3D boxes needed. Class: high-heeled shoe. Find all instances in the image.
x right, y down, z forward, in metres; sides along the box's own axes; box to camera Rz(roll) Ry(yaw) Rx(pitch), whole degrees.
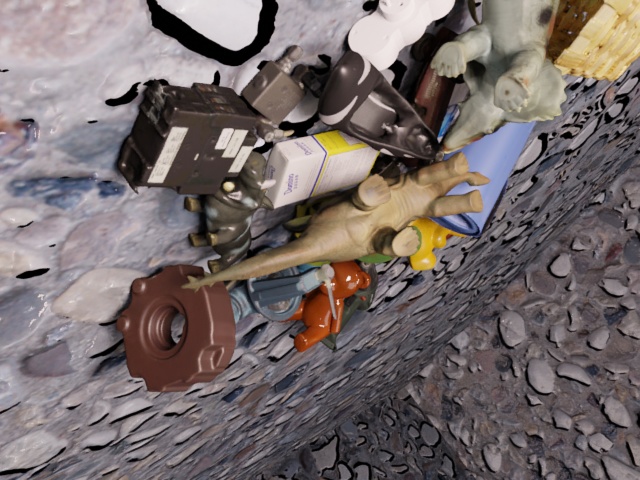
[{"bbox_3d":[0.083,-0.144,0.645,0.086,0.145,0.249,-60,174,10],"label":"high-heeled shoe"}]

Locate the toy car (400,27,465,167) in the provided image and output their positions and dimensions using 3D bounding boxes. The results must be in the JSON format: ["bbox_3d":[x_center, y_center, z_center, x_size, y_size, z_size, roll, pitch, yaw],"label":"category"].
[{"bbox_3d":[0.150,-0.191,0.755,0.053,0.089,0.202,-19,140,-29],"label":"toy car"}]

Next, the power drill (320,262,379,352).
[{"bbox_3d":[0.059,0.151,1.240,0.207,0.086,0.232,-57,164,-13],"label":"power drill"}]

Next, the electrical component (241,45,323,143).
[{"bbox_3d":[-0.042,-0.162,0.617,0.102,0.045,0.078,-42,157,6],"label":"electrical component"}]

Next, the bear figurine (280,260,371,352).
[{"bbox_3d":[0.009,0.117,1.091,0.132,0.120,0.195,-13,144,-38],"label":"bear figurine"}]

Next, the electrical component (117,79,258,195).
[{"bbox_3d":[-0.133,-0.105,0.575,0.134,0.058,0.115,-6,142,-51],"label":"electrical component"}]

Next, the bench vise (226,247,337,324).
[{"bbox_3d":[-0.087,0.081,0.838,0.241,0.128,0.223,-16,-178,39],"label":"bench vise"}]

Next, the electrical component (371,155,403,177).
[{"bbox_3d":[0.113,-0.121,0.936,0.094,0.021,0.063,-42,156,9],"label":"electrical component"}]

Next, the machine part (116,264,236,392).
[{"bbox_3d":[-0.197,0.120,0.733,0.179,0.179,0.056,-45,154,13],"label":"machine part"}]

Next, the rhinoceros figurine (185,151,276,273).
[{"bbox_3d":[-0.112,-0.035,0.706,0.112,0.073,0.190,-22,151,-31],"label":"rhinoceros figurine"}]

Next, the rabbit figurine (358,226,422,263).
[{"bbox_3d":[0.112,-0.029,0.970,0.159,0.121,0.170,-38,-169,36],"label":"rabbit figurine"}]

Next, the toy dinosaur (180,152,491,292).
[{"bbox_3d":[0.051,-0.023,0.720,0.471,0.105,0.199,-19,-177,-29],"label":"toy dinosaur"}]

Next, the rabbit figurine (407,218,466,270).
[{"bbox_3d":[0.253,-0.038,1.156,0.173,0.122,0.162,-12,124,-2],"label":"rabbit figurine"}]

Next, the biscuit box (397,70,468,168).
[{"bbox_3d":[0.171,-0.205,0.821,0.059,0.063,0.202,-22,152,-33],"label":"biscuit box"}]

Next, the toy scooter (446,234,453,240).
[{"bbox_3d":[0.320,-0.067,1.261,0.135,0.075,0.183,-2,132,-55],"label":"toy scooter"}]

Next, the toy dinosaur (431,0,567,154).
[{"bbox_3d":[0.206,-0.275,0.584,0.192,0.131,0.404,-36,133,-45],"label":"toy dinosaur"}]

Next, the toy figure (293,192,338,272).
[{"bbox_3d":[0.001,-0.003,0.902,0.082,0.089,0.180,-28,153,-41],"label":"toy figure"}]
